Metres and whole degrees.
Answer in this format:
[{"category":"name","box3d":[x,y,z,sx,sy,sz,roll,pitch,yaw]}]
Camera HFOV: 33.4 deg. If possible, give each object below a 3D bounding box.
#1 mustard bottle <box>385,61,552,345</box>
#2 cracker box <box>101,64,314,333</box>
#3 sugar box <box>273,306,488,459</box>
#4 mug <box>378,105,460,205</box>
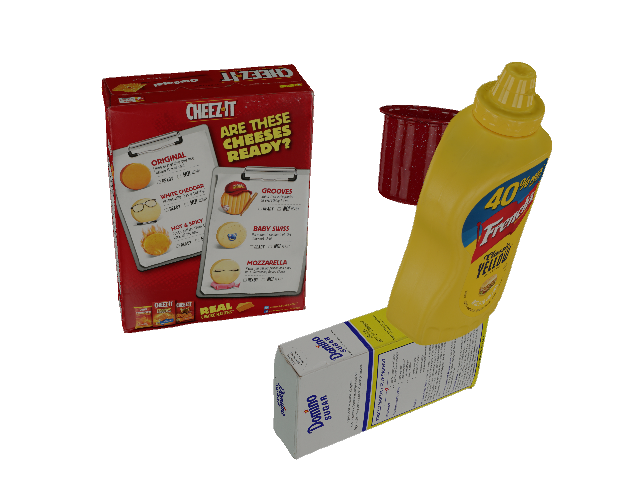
[{"category":"mustard bottle","box3d":[0.098,-0.026,0.664,0.096,0.192,0.058,-27,53,-36]},{"category":"cracker box","box3d":[-0.094,-0.035,0.901,0.164,0.214,0.072,-7,32,-14]},{"category":"sugar box","box3d":[0.048,0.101,0.849,0.176,0.093,0.048,-15,40,-23]},{"category":"mug","box3d":[0.109,-0.077,0.992,0.117,0.081,0.093,9,15,14]}]
